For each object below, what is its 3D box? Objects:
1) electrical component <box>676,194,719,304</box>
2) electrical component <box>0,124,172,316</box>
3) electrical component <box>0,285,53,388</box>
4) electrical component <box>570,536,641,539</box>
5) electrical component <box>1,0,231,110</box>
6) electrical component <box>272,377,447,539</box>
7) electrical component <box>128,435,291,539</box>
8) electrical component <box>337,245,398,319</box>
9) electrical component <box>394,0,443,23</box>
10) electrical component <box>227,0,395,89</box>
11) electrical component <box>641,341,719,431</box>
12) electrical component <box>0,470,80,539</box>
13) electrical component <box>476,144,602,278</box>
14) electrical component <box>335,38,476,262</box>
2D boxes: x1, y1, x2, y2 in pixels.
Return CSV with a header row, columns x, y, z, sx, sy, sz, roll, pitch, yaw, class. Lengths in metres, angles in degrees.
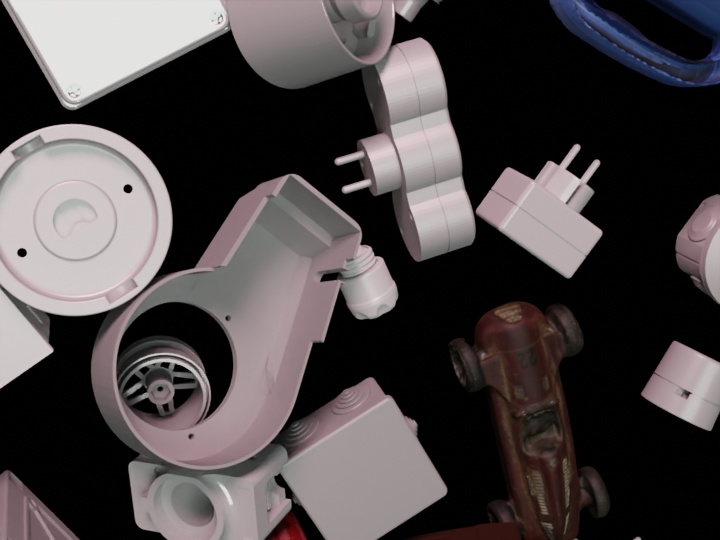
x,y,z,sx,sy,sz,roll,pitch,yaw,class
0.271,-0.014,0.765,0.080,0.051,0.080,-4,108,-14,electrical component
-0.167,-0.029,0.633,0.108,0.060,0.108,-1,93,-15,electrical component
-0.277,-0.002,0.615,0.105,0.060,0.186,-35,112,-2,electrical component
0.190,0.235,0.822,0.076,0.047,0.083,-40,112,-1,electrical component
-0.144,-0.163,0.604,0.109,0.056,0.108,-29,112,-5,electrical component
-0.002,0.134,0.738,0.100,0.048,0.099,-32,112,-4,electrical component
-0.097,0.141,0.687,0.089,0.056,0.050,4,109,22,electrical component
0.000,0.000,0.705,0.035,0.035,0.061,-27,109,-6,electrical component
0.042,-0.182,0.656,0.048,0.048,0.062,31,103,-21,electrical component
-0.024,-0.158,0.623,0.064,0.099,0.099,-5,114,30,electrical component
0.242,0.084,0.786,0.055,0.055,0.047,25,95,-21,electrical component
-0.206,0.196,0.670,0.056,0.109,0.108,-39,112,-4,electrical component
0.130,-0.047,0.719,0.066,0.047,0.076,33,96,-21,electrical component
0.021,-0.069,0.679,0.074,0.052,0.138,-18,111,-9,electrical component
